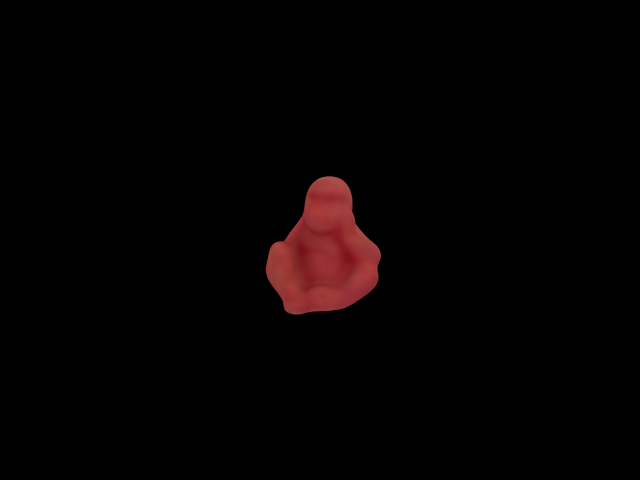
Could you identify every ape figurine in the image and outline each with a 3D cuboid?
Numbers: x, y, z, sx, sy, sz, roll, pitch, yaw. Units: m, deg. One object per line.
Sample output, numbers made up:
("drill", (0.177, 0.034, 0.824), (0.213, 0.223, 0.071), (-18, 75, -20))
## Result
("ape figurine", (0.004, 0.001, 0.400), (0.077, 0.092, 0.076), (0, 2, 12))
